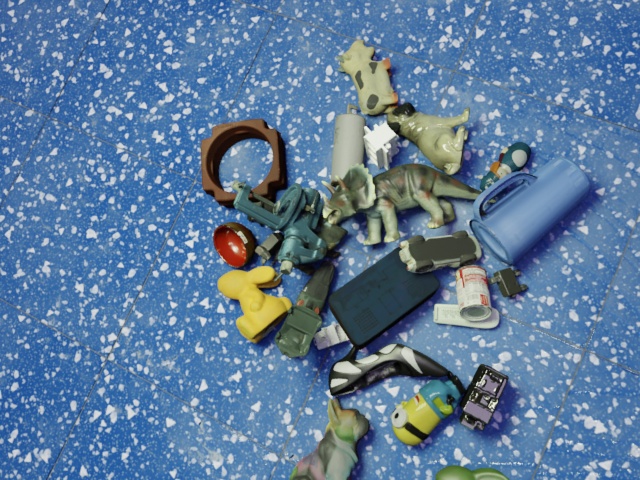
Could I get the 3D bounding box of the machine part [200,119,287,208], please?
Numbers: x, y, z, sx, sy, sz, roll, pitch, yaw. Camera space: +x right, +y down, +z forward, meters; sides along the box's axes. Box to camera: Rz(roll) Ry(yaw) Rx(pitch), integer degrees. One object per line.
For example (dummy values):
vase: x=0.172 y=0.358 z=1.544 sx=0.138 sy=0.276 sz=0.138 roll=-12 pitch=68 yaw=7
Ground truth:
machine part: x=-0.187 y=-0.186 z=1.329 sx=0.202 sy=0.087 sz=0.201 roll=-7 pitch=78 yaw=11

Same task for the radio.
radio: x=0.137 y=0.124 z=1.191 sx=0.229 sy=0.073 sz=0.131 roll=-34 pitch=73 yaw=-11

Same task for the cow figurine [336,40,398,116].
cow figurine: x=0.114 y=-0.396 z=1.314 sx=0.127 sy=0.085 sz=0.195 roll=-12 pitch=78 yaw=2

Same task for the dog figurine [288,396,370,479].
dog figurine: x=0.015 y=0.453 z=1.159 sx=0.192 sy=0.108 sz=0.219 roll=-7 pitch=74 yaw=13

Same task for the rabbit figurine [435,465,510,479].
rabbit figurine: x=0.313 y=0.523 z=1.075 sx=0.159 sy=0.121 sz=0.170 roll=-36 pitch=77 yaw=-4

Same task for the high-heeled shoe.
high-heeled shoe: x=0.139 y=0.299 z=1.162 sx=0.249 sy=0.086 sz=0.145 roll=11 pitch=62 yaw=30

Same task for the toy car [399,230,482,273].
toy car: x=0.263 y=0.026 z=1.174 sx=0.202 sy=0.056 sz=0.073 roll=-6 pitch=67 yaw=-22

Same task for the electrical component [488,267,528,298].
electrical component: x=0.408 y=0.094 z=1.167 sx=0.094 sy=0.021 sz=0.063 roll=-11 pitch=74 yaw=-29

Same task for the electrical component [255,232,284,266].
electrical component: x=-0.111 y=0.022 z=1.271 sx=0.078 sy=0.102 sz=0.045 roll=-42 pitch=78 yaw=11

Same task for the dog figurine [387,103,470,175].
dog figurine: x=0.237 y=-0.229 z=1.233 sx=0.191 sy=0.121 sz=0.172 roll=7 pitch=48 yaw=17

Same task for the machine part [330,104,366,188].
machine part: x=0.068 y=-0.210 z=1.287 sx=0.079 sy=0.079 sz=0.243 roll=3 pitch=81 yaw=12

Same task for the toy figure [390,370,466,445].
toy figure: x=0.232 y=0.360 z=1.144 sx=0.180 sy=0.082 sz=0.089 roll=-36 pitch=73 yaw=0

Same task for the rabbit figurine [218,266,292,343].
rabbit figurine: x=-0.159 y=0.130 z=1.246 sx=0.173 sy=0.121 sz=0.162 roll=41 pitch=85 yaw=17

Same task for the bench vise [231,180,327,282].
bench vise: x=-0.093 y=-0.044 z=1.169 sx=0.240 sy=0.129 sz=0.223 roll=30 pitch=69 yaw=-21

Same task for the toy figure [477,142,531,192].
toy figure: x=0.412 y=-0.160 z=1.199 sx=0.064 sy=0.057 sz=0.154 roll=38 pitch=67 yaw=19

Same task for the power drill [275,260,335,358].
power drill: x=-0.033 y=0.157 z=1.171 sx=0.086 sy=0.207 sz=0.232 roll=26 pitch=97 yaw=-5

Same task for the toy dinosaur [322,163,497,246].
toy dinosaur: x=0.188 y=-0.104 z=1.198 sx=0.405 sy=0.131 sz=0.192 roll=-18 pitch=95 yaw=-10

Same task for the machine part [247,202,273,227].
machine part: x=-0.112 y=-0.061 z=1.302 sx=0.139 sy=0.084 sz=0.039 roll=8 pitch=52 yaw=4

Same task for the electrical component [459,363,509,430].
electrical component: x=0.334 y=0.326 z=1.112 sx=0.058 sy=0.114 sz=0.134 roll=27 pitch=84 yaw=17

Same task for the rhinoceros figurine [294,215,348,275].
rhinoceros figurine: x=-0.003 y=-0.004 z=1.269 sx=0.190 sy=0.073 sz=0.112 roll=-43 pitch=64 yaw=3
